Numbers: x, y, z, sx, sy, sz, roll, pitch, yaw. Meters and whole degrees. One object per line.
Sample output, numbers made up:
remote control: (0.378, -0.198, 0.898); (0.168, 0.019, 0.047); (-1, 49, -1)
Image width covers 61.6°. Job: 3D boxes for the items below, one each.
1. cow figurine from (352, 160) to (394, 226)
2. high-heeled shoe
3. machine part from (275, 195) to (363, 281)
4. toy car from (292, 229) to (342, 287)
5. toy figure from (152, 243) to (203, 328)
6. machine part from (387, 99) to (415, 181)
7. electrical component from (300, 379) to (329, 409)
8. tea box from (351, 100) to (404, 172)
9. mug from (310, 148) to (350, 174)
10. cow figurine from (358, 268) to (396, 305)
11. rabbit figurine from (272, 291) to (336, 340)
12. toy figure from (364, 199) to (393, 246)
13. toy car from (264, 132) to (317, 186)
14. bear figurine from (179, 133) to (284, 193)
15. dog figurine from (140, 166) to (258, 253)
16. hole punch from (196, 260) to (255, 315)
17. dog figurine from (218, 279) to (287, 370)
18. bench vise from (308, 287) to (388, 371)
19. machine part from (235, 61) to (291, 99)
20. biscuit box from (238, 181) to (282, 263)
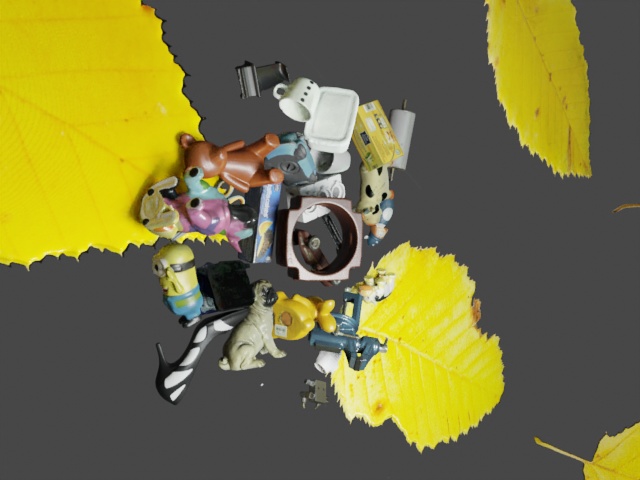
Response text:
cow figurine: (0.148, -0.137, 1.531); (0.127, 0.086, 0.194); (-11, 104, -43)
high-heeled shoe: (-0.252, 0.256, 1.200); (0.249, 0.086, 0.145); (-22, 96, -22)
machine part: (-0.003, -0.004, 1.291); (0.201, 0.087, 0.201); (1, 94, -24)
toy car: (-0.014, 0.050, 1.407); (0.053, 0.089, 0.201); (-48, 131, -21)
toy figure: (-0.294, 0.092, 1.133); (0.089, 0.082, 0.180); (-41, 123, -46)
machine part: (0.229, -0.293, 1.580); (0.079, 0.079, 0.243); (7, 95, -47)
electrical component: (-0.016, 0.442, 1.544); (0.102, 0.045, 0.078); (23, 55, -50)
tea box: (0.144, -0.282, 1.457); (0.098, 0.068, 0.169); (-27, 93, -38)
mug: (0.032, -0.222, 1.401); (0.107, 0.081, 0.109); (1, 88, -56)
cow figurine: (0.166, 0.156, 1.634); (0.167, 0.068, 0.098); (-24, 124, -49)
rabbit figurine: (-0.035, 0.184, 1.395); (0.173, 0.163, 0.121); (-13, 98, -63)
toy figure: (0.178, -0.054, 1.608); (0.064, 0.058, 0.154); (15, 91, -8)
toy car: (-0.065, -0.204, 1.283); (0.161, 0.109, 0.103); (47, 42, -51)
bear figurine: (-0.191, -0.172, 1.142); (0.195, 0.132, 0.120); (8, 72, -51)
dog figurine: (-0.239, -0.042, 1.117); (0.219, 0.192, 0.108); (48, 25, -57)
hole punch: (-0.224, 0.109, 1.219); (0.142, 0.092, 0.116); (-5, 75, -43)
dog figurine: (-0.176, 0.200, 1.285); (0.172, 0.121, 0.190); (-17, 98, -48)
bench vise: (0.087, 0.236, 1.505); (0.128, 0.224, 0.241); (78, 18, -48)
machine part: (-0.129, -0.369, 1.216); (0.139, 0.039, 0.084); (-27, 113, -37)
biscuit box: (-0.142, -0.049, 1.266); (0.059, 0.063, 0.202); (0, 101, -47)
